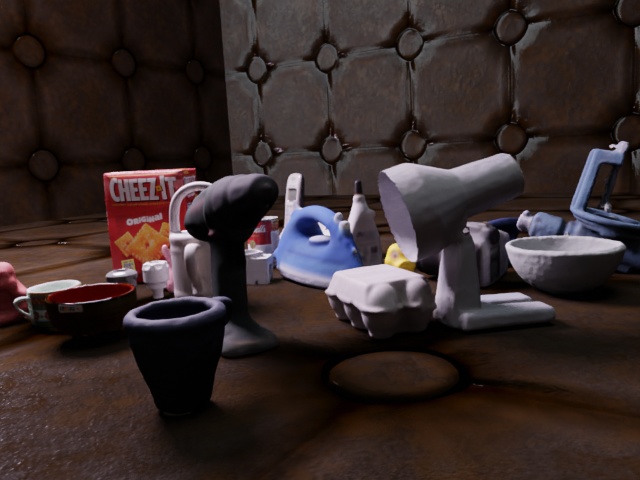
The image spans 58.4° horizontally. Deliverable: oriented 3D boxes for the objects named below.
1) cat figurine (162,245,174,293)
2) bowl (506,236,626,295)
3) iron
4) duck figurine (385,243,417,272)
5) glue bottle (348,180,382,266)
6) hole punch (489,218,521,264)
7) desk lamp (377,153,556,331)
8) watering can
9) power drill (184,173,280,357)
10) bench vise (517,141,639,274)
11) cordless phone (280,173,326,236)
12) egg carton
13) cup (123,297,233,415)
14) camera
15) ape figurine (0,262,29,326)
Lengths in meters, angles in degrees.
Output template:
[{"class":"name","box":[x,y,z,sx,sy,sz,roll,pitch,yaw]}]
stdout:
[{"class":"cat figurine","box":[-0.229,0.026,1.037,0.128,0.118,0.067,-10,11,-40]},{"class":"bowl","box":[0.367,0.040,0.865,0.167,0.075,0.167,-3,8,1]},{"class":"iron","box":[0.009,0.004,1.021,0.119,0.141,0.257,-8,10,-30]},{"class":"duck figurine","box":[0.123,0.046,0.879,0.077,0.086,0.104,-4,8,-7]},{"class":"glue bottle","box":[0.079,-0.030,1.112,0.078,0.173,0.037,-7,9,-21]},{"class":"hole punch","box":[0.328,0.000,1.100,0.109,0.091,0.101,-6,9,-20]},{"class":"desk lamp","box":[0.180,0.001,0.727,0.203,0.213,0.118,-5,9,-9]},{"class":"watering can","box":[-0.185,0.006,0.898,0.101,0.194,0.172,-6,9,-20]},{"class":"power drill","box":[-0.101,0.025,0.686,0.076,0.208,0.228,-8,10,-30]},{"class":"bench vise","box":[0.447,-0.053,0.968,0.207,0.220,0.121,-2,9,8]},{"class":"cordless phone","box":[-0.034,-0.064,1.350,0.147,0.185,0.094,5,12,44]},{"class":"egg carton","box":[0.078,0.077,0.746,0.107,0.069,0.150,-7,9,-24]},{"class":"cup","box":[-0.122,0.106,0.536,0.091,0.095,0.118,2,10,32]},{"class":"camera","box":[0.242,0.017,0.983,0.136,0.101,0.144,2,10,33]},{"class":"ape figurine","box":[-0.474,0.079,0.858,0.078,0.092,0.076,-5,9,-11]}]
